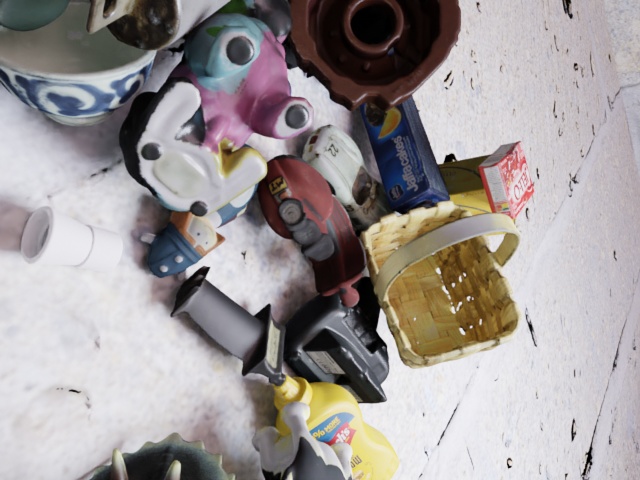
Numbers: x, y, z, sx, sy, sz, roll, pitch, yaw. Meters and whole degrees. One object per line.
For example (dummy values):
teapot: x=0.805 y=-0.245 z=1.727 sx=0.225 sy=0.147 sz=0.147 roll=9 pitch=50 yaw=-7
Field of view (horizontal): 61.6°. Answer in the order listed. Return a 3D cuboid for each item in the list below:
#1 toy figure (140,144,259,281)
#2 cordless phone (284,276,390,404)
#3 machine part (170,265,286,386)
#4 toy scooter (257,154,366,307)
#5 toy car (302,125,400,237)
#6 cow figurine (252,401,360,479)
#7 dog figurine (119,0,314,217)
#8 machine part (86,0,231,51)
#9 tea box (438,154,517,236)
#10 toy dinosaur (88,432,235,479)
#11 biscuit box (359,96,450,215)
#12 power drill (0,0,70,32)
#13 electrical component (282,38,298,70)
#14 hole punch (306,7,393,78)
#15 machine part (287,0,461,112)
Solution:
toy figure: x=-0.108 y=-0.029 z=0.508 sx=0.064 sy=0.058 sz=0.154 roll=35 pitch=58 yaw=-12
cordless phone: x=0.035 y=0.096 z=0.655 sx=0.146 sy=0.089 sz=0.184 roll=53 pitch=38 yaw=-30
machine part: x=-0.081 y=0.081 z=0.525 sx=0.138 sy=0.039 sz=0.084 roll=43 pitch=33 yaw=-32
toy scooter: x=-0.001 y=-0.002 z=0.579 sx=0.183 sy=0.075 sz=0.135 roll=51 pitch=15 yaw=-37
toy car: x=0.048 y=-0.060 z=0.690 sx=0.201 sy=0.056 sz=0.073 roll=46 pitch=53 yaw=-35
cow figurine: x=0.008 y=0.241 z=0.515 sx=0.068 sy=0.098 sz=0.167 roll=-38 pitch=117 yaw=2
dog figurine: x=-0.096 y=-0.144 z=0.489 sx=0.108 sy=0.191 sz=0.219 roll=39 pitch=16 yaw=-35
machine part: x=-0.093 y=-0.212 z=0.405 sx=0.079 sy=0.079 sz=0.243 roll=56 pitch=43 yaw=-29
tea box: x=0.179 y=-0.053 z=0.755 sx=0.098 sy=0.170 sz=0.068 roll=46 pitch=52 yaw=-34
toy dinosaur: x=-0.071 y=0.288 z=0.472 sx=0.404 sy=0.131 sz=0.192 roll=39 pitch=58 yaw=-47
biscuit box: x=0.106 y=-0.130 z=0.715 sx=0.062 sy=0.059 sz=0.203 roll=18 pitch=51 yaw=-51
power drill: x=-0.213 y=-0.266 z=0.384 sx=0.232 sy=0.086 sz=0.207 roll=59 pitch=36 yaw=-1
electrical component: x=-0.056 y=-0.247 z=0.599 sx=0.119 sy=0.048 sz=0.074 roll=4 pitch=82 yaw=-48
hole punch: x=0.058 y=-0.246 z=0.676 sx=0.092 sy=0.142 sz=0.116 roll=33 pitch=50 yaw=-47
machine part: x=0.055 y=-0.224 z=0.568 sx=0.056 sy=0.179 sz=0.179 roll=-56 pitch=139 yaw=-88
